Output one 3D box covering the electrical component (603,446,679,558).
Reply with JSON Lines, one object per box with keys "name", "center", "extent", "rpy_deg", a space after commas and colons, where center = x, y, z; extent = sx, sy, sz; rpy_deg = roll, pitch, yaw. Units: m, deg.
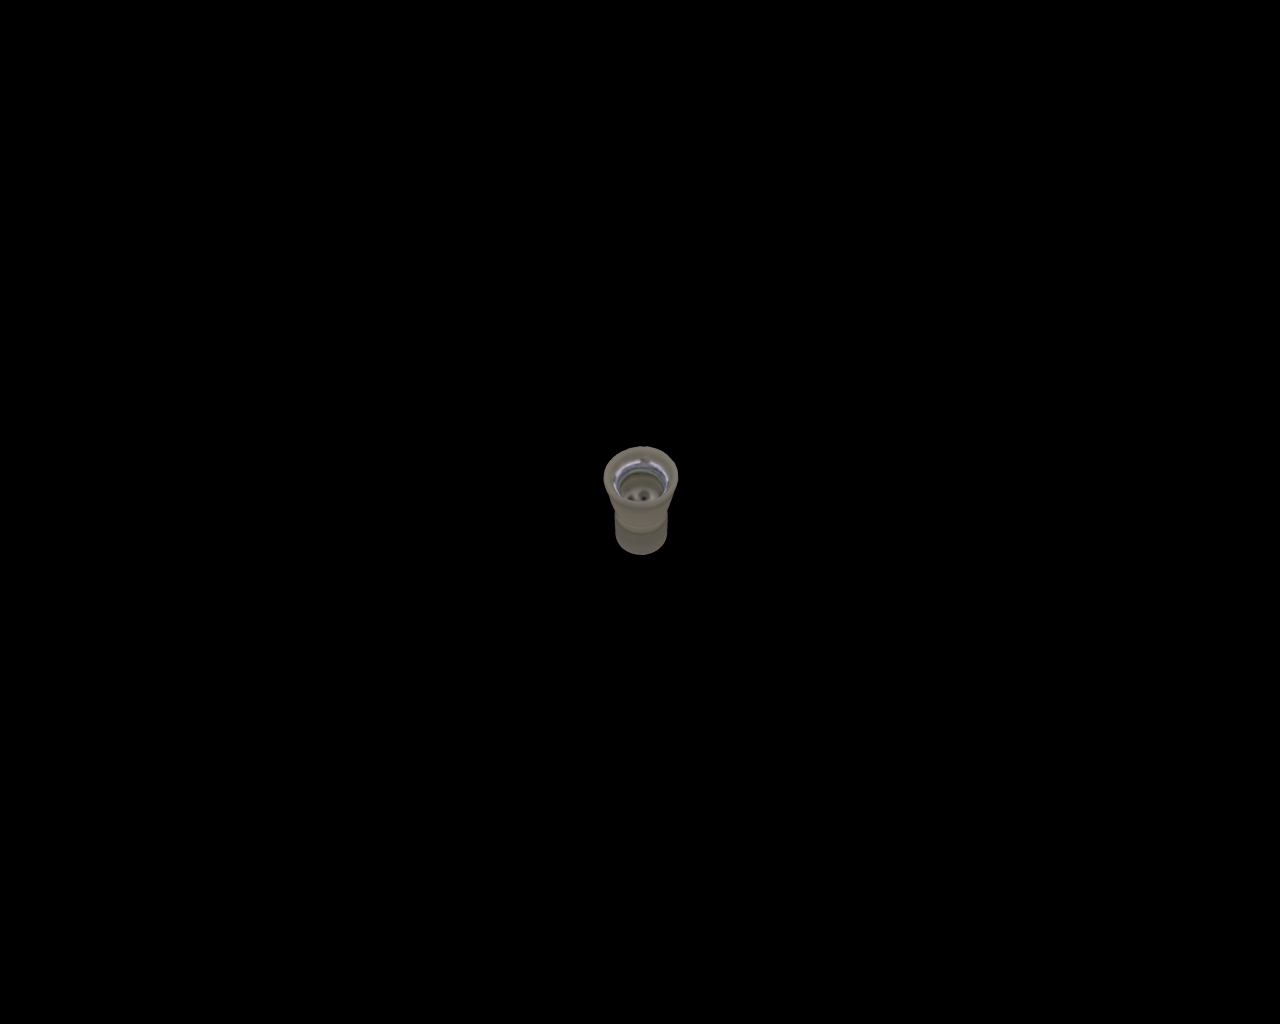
{"name": "electrical component", "center": [0.001, -0.003, 0.650], "extent": [0.044, 0.044, 0.065], "rpy_deg": [0, -37, 0]}
